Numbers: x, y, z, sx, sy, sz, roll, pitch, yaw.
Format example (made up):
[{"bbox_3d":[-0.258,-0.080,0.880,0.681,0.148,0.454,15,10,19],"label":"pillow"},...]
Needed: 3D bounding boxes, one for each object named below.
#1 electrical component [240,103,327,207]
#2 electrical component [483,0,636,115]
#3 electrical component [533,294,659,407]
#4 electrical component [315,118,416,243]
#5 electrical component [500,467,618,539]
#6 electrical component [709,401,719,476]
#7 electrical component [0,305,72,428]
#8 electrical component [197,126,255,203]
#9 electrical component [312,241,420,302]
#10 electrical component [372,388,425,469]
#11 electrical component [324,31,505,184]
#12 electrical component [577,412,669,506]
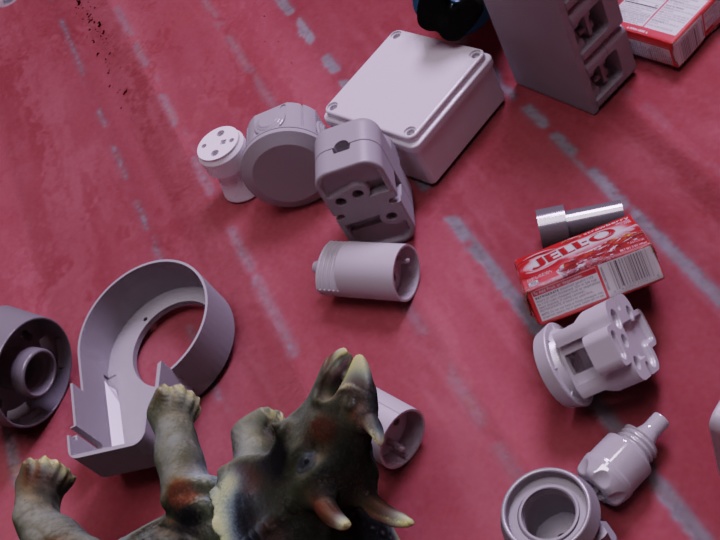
[{"bbox_3d":[-0.060,-0.097,0.908,0.080,0.080,0.051,-19,42,13],"label":"electrical component"},{"bbox_3d":[0.152,-0.206,0.835,0.061,0.150,0.089,-45,46,-12],"label":"electrical component"},{"bbox_3d":[0.147,0.052,0.678,0.057,0.078,0.058,-29,83,29],"label":"electrical component"},{"bbox_3d":[0.004,-0.068,0.837,0.054,0.095,0.059,-17,47,16],"label":"electrical component"},{"bbox_3d":[0.114,0.150,0.620,0.058,0.057,0.078,-33,45,0],"label":"electrical component"},{"bbox_3d":[0.232,0.089,0.569,0.057,0.113,0.078,23,66,36],"label":"electrical component"},{"bbox_3d":[-0.282,0.079,0.869,0.064,0.099,0.099,7,57,25],"label":"electrical component"},{"bbox_3d":[-0.113,-0.093,0.950,0.045,0.055,0.045,-15,48,17],"label":"electrical component"},{"bbox_3d":[0.000,0.000,0.818,0.081,0.043,0.043,4,55,31],"label":"electrical component"},{"bbox_3d":[0.000,0.099,0.735,0.081,0.043,0.043,24,67,40],"label":"electrical component"},{"bbox_3d":[0.046,-0.138,0.902,0.109,0.056,0.108,24,67,40],"label":"electrical component"},{"bbox_3d":[0.161,0.110,0.645,0.061,0.035,0.035,-42,46,-13],"label":"electrical component"}]
